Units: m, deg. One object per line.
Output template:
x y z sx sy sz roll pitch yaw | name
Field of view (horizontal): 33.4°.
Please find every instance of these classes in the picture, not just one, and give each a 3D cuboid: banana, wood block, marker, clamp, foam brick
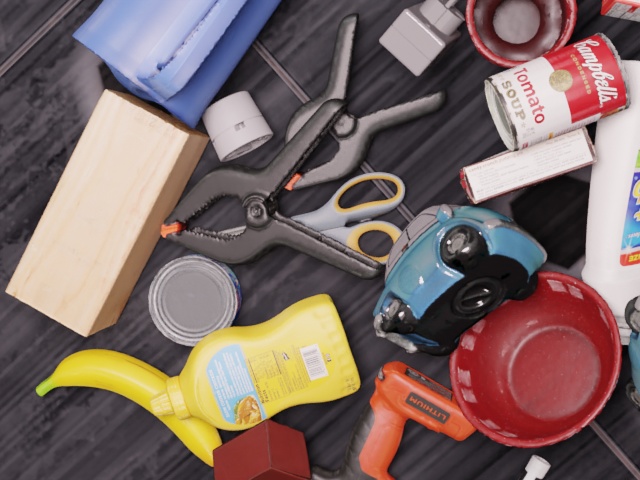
-0.174 0.153 1.034 0.198 0.037 0.070 22 111 5 | banana
-0.195 -0.027 0.993 0.090 0.090 0.206 29 97 4 | wood block
0.180 0.260 1.011 0.020 0.020 0.121 29 97 3 | marker
0.032 -0.109 0.989 0.120 0.039 0.171 34 103 7 | clamp
-0.056 0.210 0.994 0.078 0.052 0.051 -33 46 30 | foam brick
-0.045 -0.020 0.980 0.210 0.036 0.164 -19 91 20 | clamp

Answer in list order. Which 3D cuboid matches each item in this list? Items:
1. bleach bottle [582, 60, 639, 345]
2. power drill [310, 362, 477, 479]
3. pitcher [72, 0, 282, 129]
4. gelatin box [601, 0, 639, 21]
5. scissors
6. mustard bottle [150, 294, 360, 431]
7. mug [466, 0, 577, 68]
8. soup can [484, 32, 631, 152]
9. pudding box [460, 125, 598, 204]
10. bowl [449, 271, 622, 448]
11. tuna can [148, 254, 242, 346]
0.288 -0.031 0.952 0.102 0.068 0.251 0 101 -23 | bleach bottle
0.075 0.224 1.000 0.184 0.057 0.188 31 97 3 | power drill
-0.092 -0.226 0.936 0.149 0.145 0.243 38 91 21 | pitcher
0.297 -0.209 0.935 0.089 0.073 0.030 13 95 6 | gelatin box
-0.007 0.001 1.013 0.202 0.016 0.096 -24 92 8 | scissors
-0.065 0.125 0.993 0.191 0.058 0.096 -19 107 -2 | mustard bottle
0.183 -0.187 0.944 0.117 0.081 0.093 45 97 1 | mug
0.196 -0.122 0.886 0.102 0.068 0.068 -21 92 2 | soup can
0.182 -0.065 0.950 0.113 0.090 0.039 -21 91 7 | pudding box
0.200 0.112 0.958 0.162 0.055 0.162 -16 60 30 | bowl
-0.118 0.056 1.020 0.086 0.033 0.086 0 95 6 | tuna can
